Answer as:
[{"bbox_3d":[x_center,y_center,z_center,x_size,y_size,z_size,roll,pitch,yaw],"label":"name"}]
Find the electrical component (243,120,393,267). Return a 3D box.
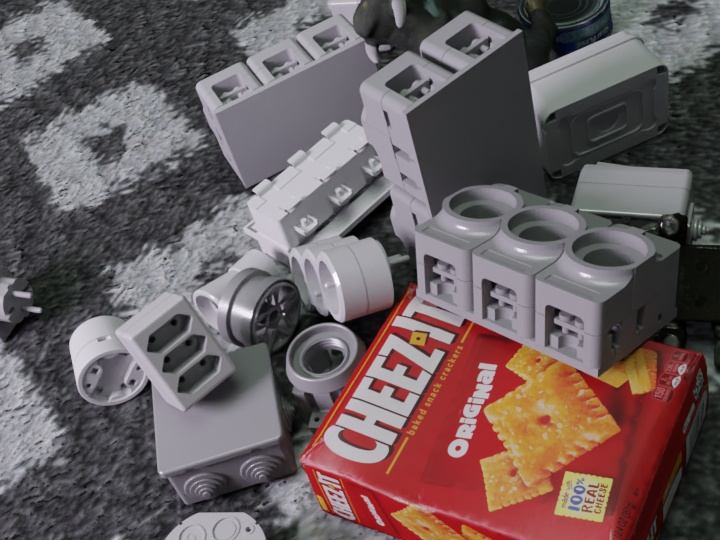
[{"bbox_3d":[-0.032,-0.065,0.895,0.079,0.063,0.121,30,62,37],"label":"electrical component"}]

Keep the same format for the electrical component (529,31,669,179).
[{"bbox_3d":[0.189,-0.136,0.881,0.113,0.078,0.057,-24,48,-5],"label":"electrical component"}]

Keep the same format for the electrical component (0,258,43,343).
[{"bbox_3d":[-0.299,0.024,0.895,0.077,0.065,0.047,6,50,23],"label":"electrical component"}]

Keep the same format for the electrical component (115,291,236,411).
[{"bbox_3d":[-0.134,0.054,0.749,0.047,0.065,0.077,-40,20,-20],"label":"electrical component"}]

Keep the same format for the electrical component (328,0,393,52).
[{"bbox_3d":[0.015,-0.270,1.074,0.061,0.061,0.096,2,49,20],"label":"electrical component"}]

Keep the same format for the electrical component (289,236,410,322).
[{"bbox_3d":[0.000,0.000,0.796,0.074,0.052,0.138,-16,7,-15],"label":"electrical component"}]

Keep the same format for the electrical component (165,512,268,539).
[{"bbox_3d":[-0.087,0.194,0.676,0.080,0.051,0.080,-9,46,9],"label":"electrical component"}]

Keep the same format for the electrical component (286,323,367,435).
[{"bbox_3d":[-0.020,0.075,0.764,0.058,0.057,0.078,-1,48,17],"label":"electrical component"}]

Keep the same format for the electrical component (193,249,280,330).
[{"bbox_3d":[-0.095,0.014,0.858,0.044,0.044,0.065,23,53,33],"label":"electrical component"}]

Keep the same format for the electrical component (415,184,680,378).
[{"bbox_3d":[0.119,-0.002,0.701,0.089,0.061,0.150,-29,38,-35],"label":"electrical component"}]

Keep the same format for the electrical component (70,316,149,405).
[{"bbox_3d":[-0.195,0.068,0.829,0.055,0.055,0.047,-26,42,-8],"label":"electrical component"}]

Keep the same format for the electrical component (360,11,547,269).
[{"bbox_3d":[0.072,-0.082,0.791,0.105,0.186,0.060,-37,48,-18],"label":"electrical component"}]

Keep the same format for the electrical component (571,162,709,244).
[{"bbox_3d":[0.209,-0.039,0.795,0.096,0.061,0.061,5,50,22],"label":"electrical component"}]

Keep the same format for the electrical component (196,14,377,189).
[{"bbox_3d":[-0.061,-0.155,0.970,0.150,0.089,0.061,-28,46,-9],"label":"electrical component"}]

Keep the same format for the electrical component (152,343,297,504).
[{"bbox_3d":[-0.095,0.109,0.761,0.100,0.048,0.099,-17,45,2],"label":"electrical component"}]

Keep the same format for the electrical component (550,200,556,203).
[{"bbox_3d":[0.134,-0.017,0.811,0.043,0.043,0.081,19,56,32],"label":"electrical component"}]
